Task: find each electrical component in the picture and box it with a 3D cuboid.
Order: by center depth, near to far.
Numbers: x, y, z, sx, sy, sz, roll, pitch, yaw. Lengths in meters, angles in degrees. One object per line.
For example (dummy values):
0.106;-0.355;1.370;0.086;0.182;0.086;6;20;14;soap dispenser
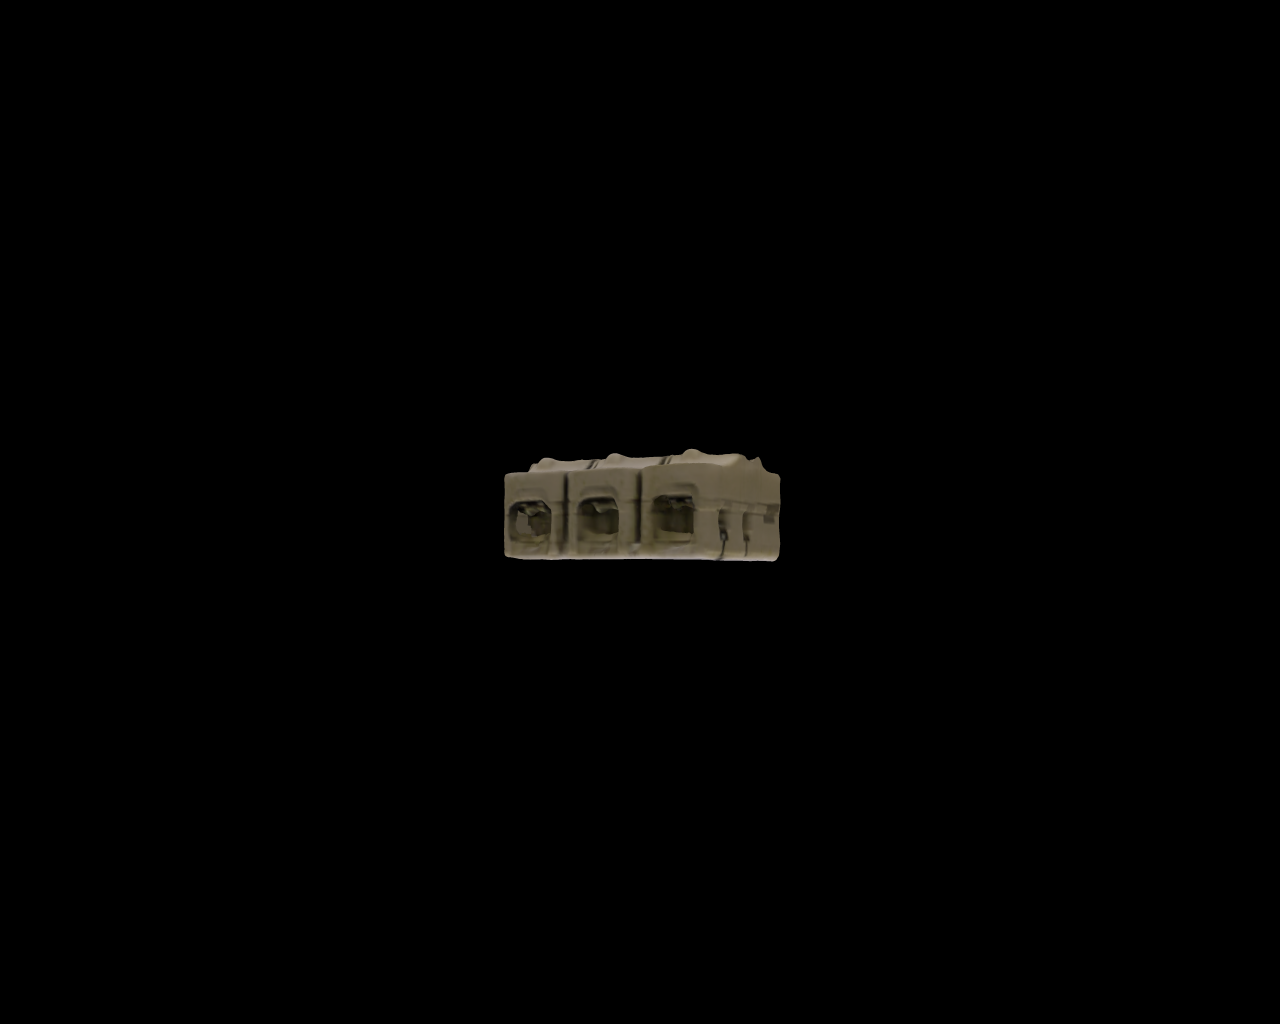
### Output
0.001;-0.003;0.650;0.150;0.061;0.089;-1;-2;34;electrical component
